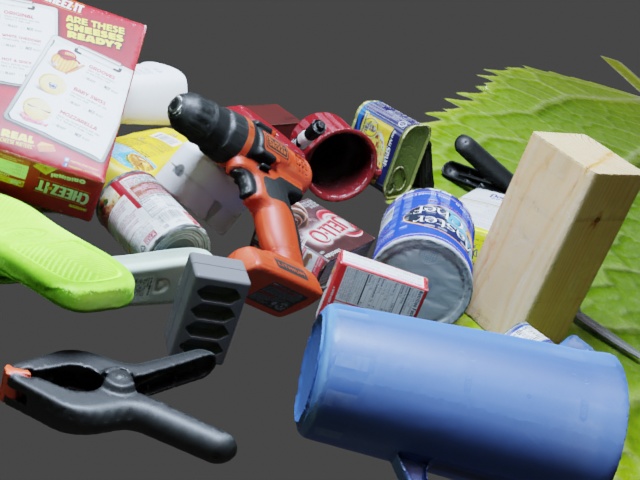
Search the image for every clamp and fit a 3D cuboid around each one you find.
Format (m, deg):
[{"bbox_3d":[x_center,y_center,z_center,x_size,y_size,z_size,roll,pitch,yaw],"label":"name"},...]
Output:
[{"bbox_3d":[0.251,-0.063,1.404,0.210,0.036,0.164,33,-6,-2],"label":"clamp"},{"bbox_3d":[-0.141,0.119,0.773,0.171,0.039,0.120,2,24,-25],"label":"clamp"}]

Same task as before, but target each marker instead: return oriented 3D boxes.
[{"bbox_3d":[-0.027,-0.108,1.237,0.020,0.121,0.020,13,63,-27],"label":"marker"}]

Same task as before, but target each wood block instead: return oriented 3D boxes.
[{"bbox_3d":[0.234,0.002,1.094,0.090,0.206,0.090,-2,33,-40],"label":"wood block"}]

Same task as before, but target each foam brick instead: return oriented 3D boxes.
[{"bbox_3d":[-0.071,-0.134,1.325,0.078,0.051,0.053,-10,40,-47],"label":"foam brick"}]

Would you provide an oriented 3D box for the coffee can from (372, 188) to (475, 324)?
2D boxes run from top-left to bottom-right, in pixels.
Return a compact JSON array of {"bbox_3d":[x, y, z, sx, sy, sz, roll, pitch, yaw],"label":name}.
[{"bbox_3d":[0.106,0.018,1.087,0.103,0.103,0.140,21,24,0],"label":"coffee can"}]

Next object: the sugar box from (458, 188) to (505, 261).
[{"bbox_3d":[0.196,-0.017,1.282,0.093,0.048,0.175,17,19,26],"label":"sugar box"}]

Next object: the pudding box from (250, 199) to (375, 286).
[{"bbox_3d":[-0.007,0.001,1.112,0.090,0.039,0.113,30,27,19],"label":"pudding box"}]

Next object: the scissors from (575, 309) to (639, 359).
[{"bbox_3d":[0.285,0.070,1.222,0.202,0.016,0.096,29,26,18],"label":"scissors"}]

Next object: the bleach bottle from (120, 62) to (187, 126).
[{"bbox_3d":[-0.270,-0.153,1.125,0.250,0.068,0.103,-6,18,-37],"label":"bleach bottle"}]

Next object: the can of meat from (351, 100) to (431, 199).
[{"bbox_3d":[0.081,-0.116,1.345,0.084,0.102,0.057,34,28,32],"label":"can of meat"}]

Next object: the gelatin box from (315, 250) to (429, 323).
[{"bbox_3d":[0.048,0.058,0.998,0.089,0.073,0.030,18,25,-6],"label":"gelatin box"}]

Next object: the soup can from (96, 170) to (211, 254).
[{"bbox_3d":[-0.155,-0.011,0.991,0.068,0.069,0.102,-3,34,-41],"label":"soup can"}]

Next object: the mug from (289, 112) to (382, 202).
[{"bbox_3d":[0.021,-0.101,1.289,0.117,0.093,0.082,14,19,-28],"label":"mug"}]

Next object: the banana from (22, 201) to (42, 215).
[{"bbox_3d":[-0.311,-0.072,1.034,0.069,0.037,0.198,7,28,-24],"label":"banana"}]

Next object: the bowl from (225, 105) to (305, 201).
[{"bbox_3d":[-0.069,-0.100,1.184,0.162,0.055,0.162,38,7,-6],"label":"bowl"}]

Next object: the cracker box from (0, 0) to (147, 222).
[{"bbox_3d":[-0.265,-0.136,0.999,0.164,0.072,0.213,17,49,-14],"label":"cracker box"}]

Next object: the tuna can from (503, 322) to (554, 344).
[{"bbox_3d":[0.173,0.118,0.956,0.034,0.086,0.085,37,30,29],"label":"tuna can"}]

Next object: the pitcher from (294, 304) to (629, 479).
[{"bbox_3d":[0.106,0.137,0.837,0.242,0.145,0.149,14,13,-6],"label":"pitcher"}]

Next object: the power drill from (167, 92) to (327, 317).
[{"bbox_3d":[-0.065,-0.034,0.986,0.184,0.057,0.187,28,44,-45],"label":"power drill"}]

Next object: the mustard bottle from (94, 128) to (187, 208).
[{"bbox_3d":[-0.201,-0.071,1.090,0.096,0.058,0.191,27,25,24],"label":"mustard bottle"}]
